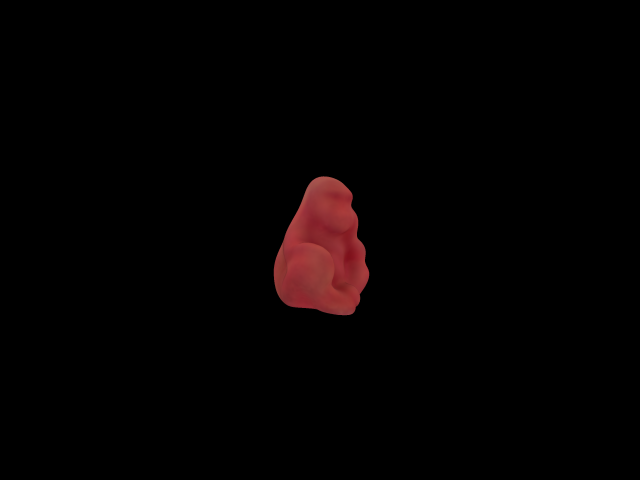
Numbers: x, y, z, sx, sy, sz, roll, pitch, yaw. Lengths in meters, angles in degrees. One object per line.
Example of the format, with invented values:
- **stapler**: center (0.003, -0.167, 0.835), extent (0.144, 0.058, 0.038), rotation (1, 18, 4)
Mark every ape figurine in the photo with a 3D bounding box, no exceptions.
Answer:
- **ape figurine**: center (0.004, 0.001, 0.400), extent (0.078, 0.092, 0.075), rotation (-2, 3, -43)
